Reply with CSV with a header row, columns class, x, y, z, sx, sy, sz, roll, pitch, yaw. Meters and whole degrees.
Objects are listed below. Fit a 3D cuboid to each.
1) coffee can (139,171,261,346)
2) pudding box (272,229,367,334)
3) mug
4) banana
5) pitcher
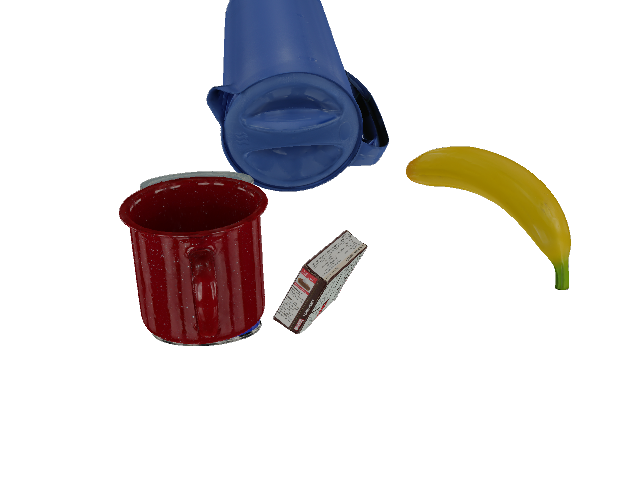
class,x,y,z,sx,sy,sz,roll,pitch,yaw
coffee can,-0.109,0.014,0.979,0.103,0.140,0.103,-2,14,0
pudding box,0.001,0.048,1.240,0.039,0.090,0.113,35,33,9
mug,-0.075,0.018,0.674,0.093,0.081,0.117,-7,26,-11
banana,0.143,-0.038,0.893,0.037,0.070,0.198,6,27,-44
pitcher,-0.028,-0.166,1.077,0.145,0.149,0.243,-19,39,8
